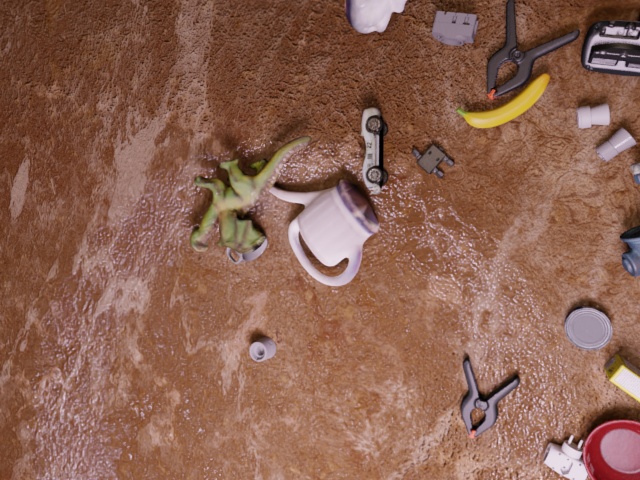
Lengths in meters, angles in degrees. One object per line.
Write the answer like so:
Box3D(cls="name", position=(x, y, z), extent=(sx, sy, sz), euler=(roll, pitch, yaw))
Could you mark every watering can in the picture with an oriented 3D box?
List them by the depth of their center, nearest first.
Box3D(cls="watering can", position=(0.004, -0.062, 1.239), extent=(0.222, 0.103, 0.353), euler=(-39, 67, 18))

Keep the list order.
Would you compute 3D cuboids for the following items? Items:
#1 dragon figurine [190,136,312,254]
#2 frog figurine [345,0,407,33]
Box3D(cls="dragon figurine", position=(-0.178, -0.083, 1.267), extent=(0.407, 0.121, 0.246), euler=(-22, 69, 25))
Box3D(cls="frog figurine", position=(0.140, -0.547, 1.183), extent=(0.159, 0.125, 0.134), euler=(3, 125, 13))
